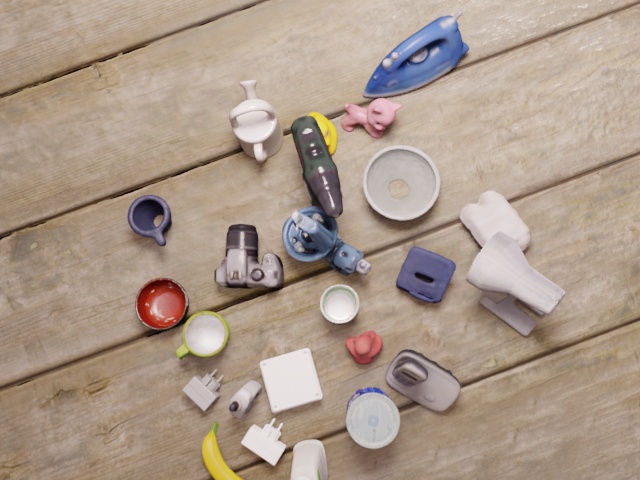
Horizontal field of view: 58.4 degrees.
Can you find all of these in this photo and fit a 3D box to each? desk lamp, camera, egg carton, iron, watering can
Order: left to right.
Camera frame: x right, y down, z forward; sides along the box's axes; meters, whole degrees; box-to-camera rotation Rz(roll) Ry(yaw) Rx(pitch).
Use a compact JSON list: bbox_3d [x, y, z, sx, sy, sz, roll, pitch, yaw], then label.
[{"bbox_3d":[-0.153,0.035,1.230,0.143,0.101,0.137,-1,80,2],"label":"camera"},{"bbox_3d":[-0.143,-0.258,1.231,0.101,0.194,0.173,-31,80,-3],"label":"watering can"},{"bbox_3d":[0.207,-0.412,1.269,0.258,0.141,0.118,-33,81,-3],"label":"iron"},{"bbox_3d":[0.378,-0.028,1.234,0.107,0.069,0.150,-36,81,-4],"label":"egg carton"},{"bbox_3d":[0.387,0.089,1.141,0.203,0.213,0.118,37,84,8],"label":"desk lamp"}]

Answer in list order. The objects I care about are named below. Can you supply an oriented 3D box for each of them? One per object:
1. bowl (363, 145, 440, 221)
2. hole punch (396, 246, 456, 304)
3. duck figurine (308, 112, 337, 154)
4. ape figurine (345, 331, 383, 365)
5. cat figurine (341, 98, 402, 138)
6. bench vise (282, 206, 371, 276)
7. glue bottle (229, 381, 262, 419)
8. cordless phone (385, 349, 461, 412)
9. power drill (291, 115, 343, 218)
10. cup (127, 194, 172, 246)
[{"bbox_3d":[0.176,-0.118,1.255,0.167,0.075,0.167,0,81,2],"label":"bowl"},{"bbox_3d":[0.224,0.076,1.213,0.108,0.091,0.101,22,82,6],"label":"hole punch"},{"bbox_3d":[-0.002,-0.244,1.278,0.077,0.086,0.104,-21,80,-1],"label":"duck figurine"},{"bbox_3d":[0.091,0.222,1.193,0.077,0.092,0.076,15,82,5],"label":"ape figurine"},{"bbox_3d":[0.112,-0.279,1.263,0.127,0.118,0.067,13,81,5],"label":"cat figurine"},{"bbox_3d":[0.014,-0.007,1.170,0.207,0.220,0.121,14,81,5],"label":"bench vise"},{"bbox_3d":[-0.158,0.324,1.146,0.037,0.173,0.078,30,83,7],"label":"glue bottle"},{"bbox_3d":[0.209,0.280,1.132,0.147,0.185,0.094,26,83,7],"label":"cordless phone"},{"bbox_3d":[0.002,-0.135,1.197,0.075,0.208,0.229,-20,80,-1],"label":"power drill"},{"bbox_3d":[-0.355,-0.034,1.253,0.091,0.095,0.118,-28,80,-2],"label":"cup"}]
